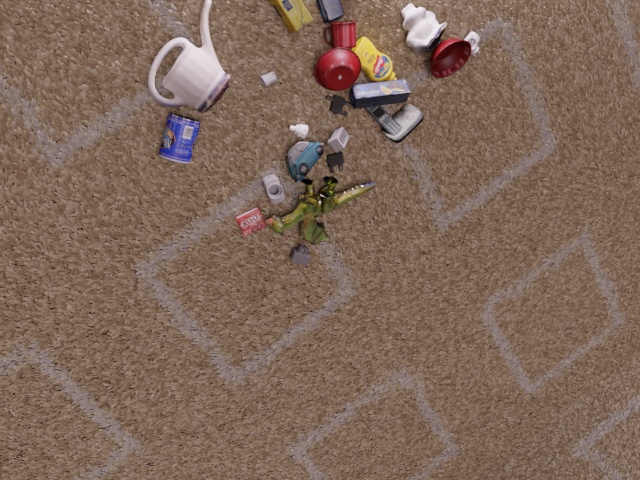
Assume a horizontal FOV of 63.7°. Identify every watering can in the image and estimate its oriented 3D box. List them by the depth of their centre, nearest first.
[{"bbox_3d":[-0.375,-0.546,1.598,0.222,0.105,0.347,36,94,-23],"label":"watering can"}]

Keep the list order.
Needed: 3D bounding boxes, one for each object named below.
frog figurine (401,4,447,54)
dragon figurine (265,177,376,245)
[{"bbox_3d":[0.341,-0.729,1.778,0.160,0.123,0.136,39,104,13],"label":"frog figurine"},{"bbox_3d":[0.006,-0.094,1.865,0.411,0.125,0.237,-5,126,-21],"label":"dragon figurine"}]
